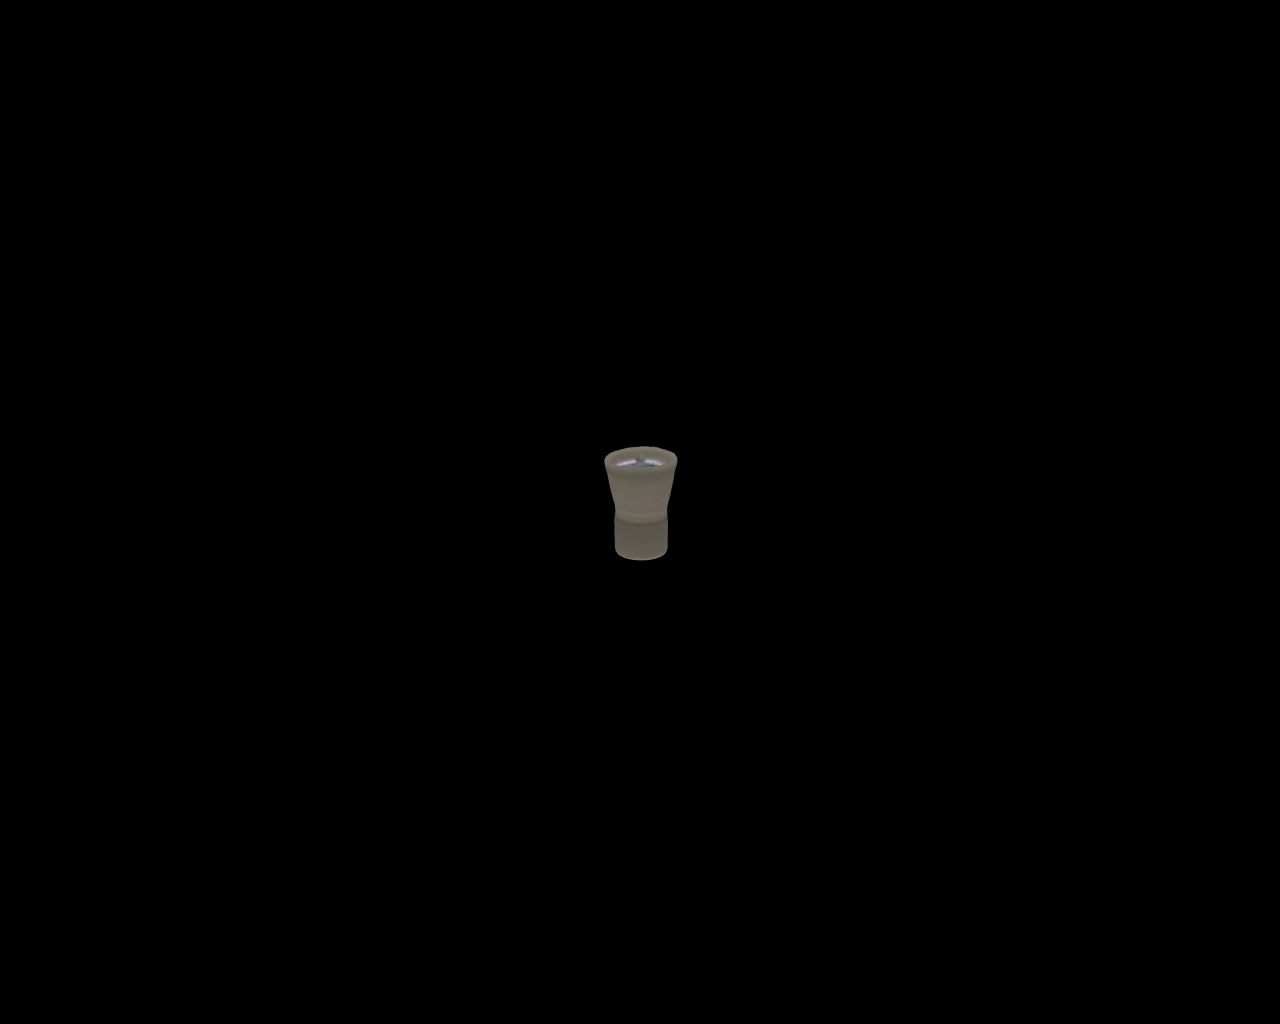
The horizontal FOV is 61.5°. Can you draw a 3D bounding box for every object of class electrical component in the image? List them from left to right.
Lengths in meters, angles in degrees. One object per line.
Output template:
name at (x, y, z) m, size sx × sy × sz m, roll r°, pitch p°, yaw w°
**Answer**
electrical component at (0.001, -0.003, 0.650) m, size 0.044 × 0.065 × 0.044 m, roll 0°, pitch 19°, yaw 0°
